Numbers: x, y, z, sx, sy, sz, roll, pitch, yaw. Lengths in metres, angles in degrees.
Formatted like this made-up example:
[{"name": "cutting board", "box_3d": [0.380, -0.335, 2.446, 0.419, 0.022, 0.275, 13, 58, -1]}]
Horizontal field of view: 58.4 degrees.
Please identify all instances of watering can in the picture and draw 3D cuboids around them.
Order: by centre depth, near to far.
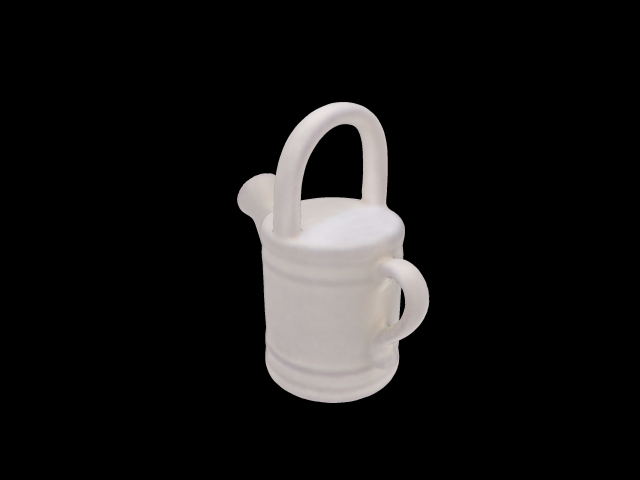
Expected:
[{"name": "watering can", "box_3d": [0.002, 0.002, 0.399, 0.172, 0.194, 0.101, 12, 26, 25]}]
